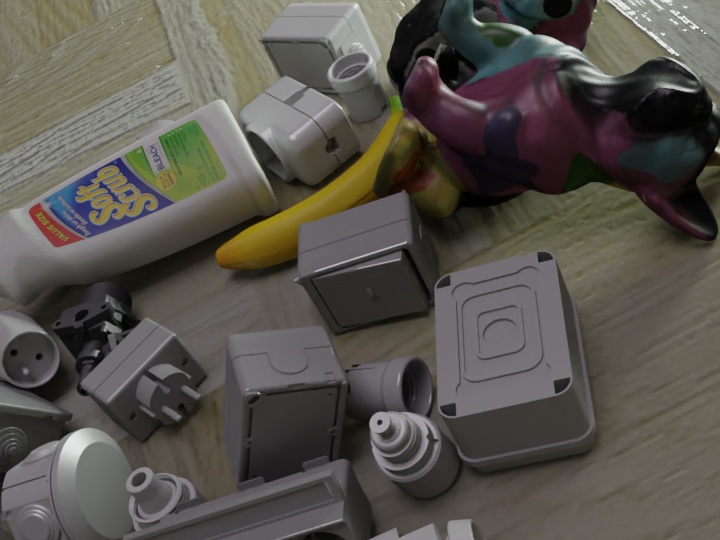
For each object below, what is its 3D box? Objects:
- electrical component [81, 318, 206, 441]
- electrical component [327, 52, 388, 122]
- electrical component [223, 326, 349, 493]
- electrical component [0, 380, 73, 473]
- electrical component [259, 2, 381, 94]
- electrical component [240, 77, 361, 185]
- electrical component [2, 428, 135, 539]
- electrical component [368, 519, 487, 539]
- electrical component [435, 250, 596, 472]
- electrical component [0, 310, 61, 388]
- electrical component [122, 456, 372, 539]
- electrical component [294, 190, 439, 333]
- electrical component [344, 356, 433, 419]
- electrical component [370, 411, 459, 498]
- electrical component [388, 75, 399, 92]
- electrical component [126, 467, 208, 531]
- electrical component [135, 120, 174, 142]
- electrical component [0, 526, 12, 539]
[{"bbox_3d":[-0.137,0.080,0.730,0.077,0.047,0.065,23,62,44],"label":"electrical component"},{"bbox_3d":[0.000,-0.151,0.894,0.040,0.046,0.040,-16,42,15],"label":"electrical component"},{"bbox_3d":[-0.048,0.085,0.644,0.062,0.096,0.061,-5,37,-17],"label":"electrical component"},{"bbox_3d":[-0.264,0.105,0.742,0.100,0.100,0.048,15,87,40],"label":"electrical component"},{"bbox_3d":[-0.027,-0.197,0.945,0.096,0.061,0.061,10,54,37],"label":"electrical component"},{"bbox_3d":[-0.053,-0.111,0.877,0.059,0.053,0.095,-40,41,-13],"label":"electrical component"},{"bbox_3d":[-0.177,0.142,0.666,0.051,0.080,0.080,-20,41,19],"label":"electrical component"},{"bbox_3d":[0.041,0.160,0.537,0.057,0.058,0.078,-26,40,8],"label":"electrical component"},{"bbox_3d":[0.088,0.053,0.621,0.078,0.057,0.113,-15,42,16],"label":"electrical component"},{"bbox_3d":[-0.272,0.055,0.803,0.077,0.079,0.043,19,95,60],"label":"electrical component"},{"bbox_3d":[-0.055,0.151,0.590,0.121,0.078,0.063,-20,22,11],"label":"electrical component"},{"bbox_3d":[0.000,0.000,0.723,0.096,0.061,0.061,-18,42,14],"label":"electrical component"},{"bbox_3d":[0.015,0.074,0.656,0.046,0.040,0.040,-6,45,33],"label":"electrical component"},{"bbox_3d":[0.026,0.098,0.598,0.040,0.078,0.040,-13,57,21],"label":"electrical component"},{"bbox_3d":[0.050,-0.181,0.900,0.044,0.044,0.065,-10,39,22],"label":"electrical component"},{"bbox_3d":[-0.117,0.142,0.643,0.043,0.062,0.043,-16,41,15],"label":"electrical component"},{"bbox_3d":[-0.158,-0.092,0.927,0.079,0.043,0.077,-9,44,21],"label":"electrical component"},{"bbox_3d":[-0.292,0.156,0.721,0.052,0.073,0.138,-43,42,-16],"label":"electrical component"}]
